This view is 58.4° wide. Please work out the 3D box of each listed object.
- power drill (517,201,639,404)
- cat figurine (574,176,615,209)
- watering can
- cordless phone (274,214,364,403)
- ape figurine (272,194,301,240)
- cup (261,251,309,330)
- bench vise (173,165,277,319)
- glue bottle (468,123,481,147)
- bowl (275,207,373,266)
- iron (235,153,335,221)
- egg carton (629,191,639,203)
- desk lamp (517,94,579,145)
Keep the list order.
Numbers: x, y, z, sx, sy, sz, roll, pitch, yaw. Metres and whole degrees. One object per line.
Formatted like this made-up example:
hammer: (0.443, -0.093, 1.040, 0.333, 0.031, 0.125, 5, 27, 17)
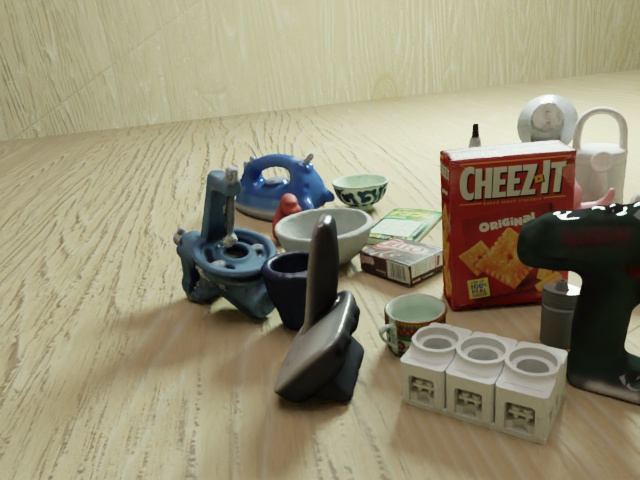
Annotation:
power drill: (0.316, 0.055, 0.578, 0.228, 0.208, 0.076, 10, 26, 34)
cat figurine: (0.441, -0.065, 0.987, 0.127, 0.118, 0.067, 3, 23, 20)
watering can: (0.532, -0.154, 1.089, 0.101, 0.194, 0.173, -5, 21, 1)
cordless phone: (-0.005, 0.074, 0.642, 0.094, 0.185, 0.147, -2, 21, 9)
ape figurine: (-0.058, -0.042, 1.087, 0.078, 0.092, 0.076, -12, 22, -16)
cup: (-0.022, 0.075, 0.769, 0.092, 0.095, 0.117, -18, 24, -30)
bench vise: (-0.157, -0.002, 0.829, 0.206, 0.220, 0.122, 5, 23, 25)
glue bottle: (0.314, -0.151, 1.164, 0.078, 0.173, 0.037, -17, 24, -28)
bowl: (0.009, 0.003, 0.976, 0.167, 0.075, 0.167, -5, 21, 2)
iron: (-0.101, -0.126, 1.245, 0.257, 0.141, 0.119, 9, 25, 33)
egg carton: (0.598, -0.044, 0.960, 0.107, 0.069, 0.150, -11, 22, -15)
desk lamp: (0.449, -0.176, 1.139, 0.117, 0.214, 0.203, 3, 23, 21)
